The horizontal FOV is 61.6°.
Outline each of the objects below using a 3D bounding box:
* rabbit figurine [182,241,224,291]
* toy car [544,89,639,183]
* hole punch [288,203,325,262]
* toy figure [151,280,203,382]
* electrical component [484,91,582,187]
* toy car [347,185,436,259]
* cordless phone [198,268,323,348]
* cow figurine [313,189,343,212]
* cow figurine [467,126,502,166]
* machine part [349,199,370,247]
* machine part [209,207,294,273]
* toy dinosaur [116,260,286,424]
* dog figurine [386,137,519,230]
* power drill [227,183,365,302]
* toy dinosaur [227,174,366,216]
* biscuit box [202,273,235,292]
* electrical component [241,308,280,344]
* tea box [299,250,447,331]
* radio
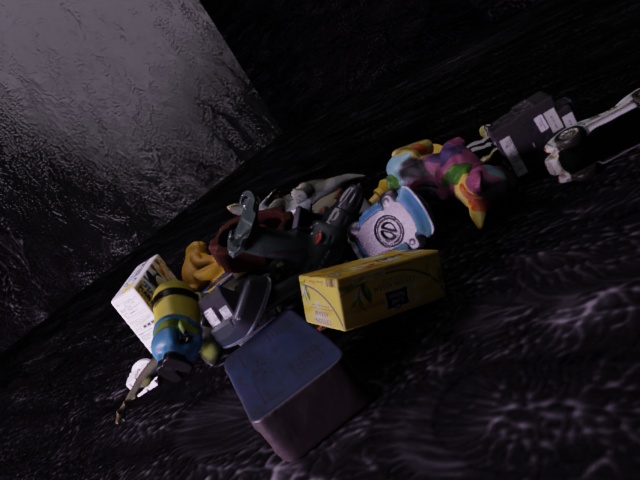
[{"bbox_3d":[-0.258,0.061,1.316,0.173,0.121,0.162,-24,24,25],"label":"rabbit figurine"},{"bbox_3d":[0.418,-0.152,0.764,0.202,0.073,0.056,-29,21,13],"label":"toy car"},{"bbox_3d":[-0.002,-0.003,1.038,0.092,0.142,0.115,6,-2,9],"label":"hole punch"},{"bbox_3d":[-0.235,0.139,0.877,0.082,0.089,0.180,-24,35,10],"label":"toy figure"},{"bbox_3d":[0.348,-0.166,0.859,0.134,0.114,0.058,-29,22,14],"label":"electrical component"},{"bbox_3d":[0.129,-0.019,0.899,0.161,0.109,0.103,-39,-14,36],"label":"toy car"},{"bbox_3d":[-0.086,0.091,0.856,0.184,0.088,0.146,-24,-6,-33],"label":"cordless phone"},{"bbox_3d":[-0.017,-0.032,1.197,0.127,0.085,0.195,-23,17,35],"label":"cow figurine"},{"bbox_3d":[0.275,-0.146,1.026,0.167,0.068,0.098,-26,24,23],"label":"cow figurine"},{"bbox_3d":[0.074,-0.040,1.071,0.079,0.079,0.243,-32,18,5],"label":"machine part"},{"bbox_3d":[-0.129,-0.001,1.063,0.179,0.056,0.179,-16,26,8],"label":"machine part"},{"bbox_3d":[-0.197,0.145,1.008,0.471,0.105,0.199,-44,23,-19],"label":"toy dinosaur"},{"bbox_3d":[0.213,-0.093,0.889,0.192,0.108,0.219,-7,24,2],"label":"dog figurine"},{"bbox_3d":[-0.043,-0.018,0.922,0.086,0.207,0.232,27,97,57],"label":"power drill"},{"bbox_3d":[-0.044,-0.097,1.390,0.405,0.131,0.192,-20,21,20],"label":"toy dinosaur"},{"bbox_3d":[-0.238,0.143,1.149,0.203,0.062,0.059,-42,17,-28],"label":"biscuit box"},{"bbox_3d":[-0.091,0.157,0.875,0.075,0.047,0.119,-33,15,3],"label":"electrical component"},{"bbox_3d":[0.070,0.061,0.708,0.169,0.068,0.098,-14,6,-28],"label":"tea box"},{"bbox_3d":[-0.039,0.175,0.692,0.131,0.073,0.230,-38,16,-12],"label":"radio"}]
